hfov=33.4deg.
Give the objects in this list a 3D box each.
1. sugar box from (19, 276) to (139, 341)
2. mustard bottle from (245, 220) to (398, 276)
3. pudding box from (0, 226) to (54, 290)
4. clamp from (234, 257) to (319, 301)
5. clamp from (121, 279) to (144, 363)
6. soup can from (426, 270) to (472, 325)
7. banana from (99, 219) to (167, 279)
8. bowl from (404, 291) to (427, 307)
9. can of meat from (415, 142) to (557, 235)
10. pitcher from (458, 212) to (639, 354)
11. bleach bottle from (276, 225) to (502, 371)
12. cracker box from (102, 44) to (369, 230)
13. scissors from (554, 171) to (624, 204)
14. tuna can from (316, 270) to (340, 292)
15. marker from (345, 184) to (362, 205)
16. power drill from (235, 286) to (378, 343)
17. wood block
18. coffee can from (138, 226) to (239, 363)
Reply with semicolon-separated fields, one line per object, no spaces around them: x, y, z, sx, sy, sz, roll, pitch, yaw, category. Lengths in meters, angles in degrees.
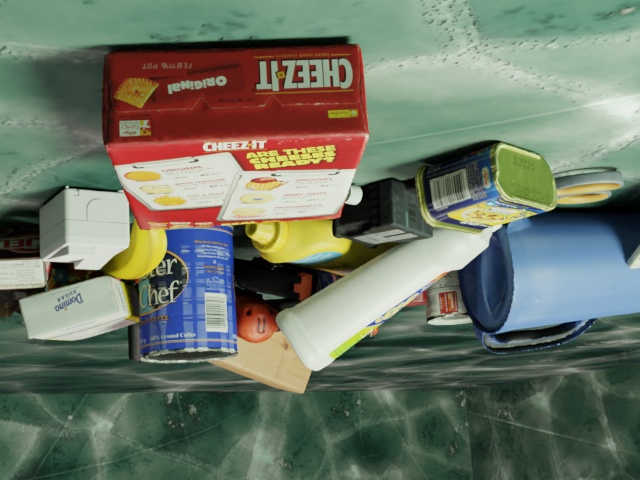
-0.242;0.072;1.101;0.093;0.048;0.176;-16;172;-4;sugar box
-0.007;0.001;1.106;0.096;0.058;0.191;-6;169;38;mustard bottle
-0.321;0.018;1.053;0.113;0.039;0.090;-4;-160;-6;pudding box
-0.056;0.037;1.203;0.164;0.036;0.210;1;-174;-36;clamp
-0.232;0.067;1.309;0.039;0.120;0.172;-24;158;-34;clamp
0.153;0.044;1.244;0.068;0.102;0.068;-3;167;-1;soup can
-0.192;0.006;1.063;0.037;0.069;0.198;-11;172;-31;banana
0.108;0.047;1.356;0.162;0.055;0.162;-4;168;-1;bowl
0.149;-0.045;0.948;0.084;0.057;0.101;-18;162;40;can of meat
0.282;0.038;1.179;0.242;0.145;0.149;-3;165;-18;pitcher
0.079;0.038;1.087;0.251;0.068;0.102;-34;169;2;bleach bottle
-0.058;-0.067;0.756;0.164;0.072;0.214;-3;167;-4;cracker box
0.202;-0.044;1.063;0.202;0.016;0.096;-8;168;25;scissors
-0.010;0.072;1.365;0.033;0.086;0.086;6;164;-36;tuna can
-0.010;-0.049;0.971;0.120;0.020;0.020;8;163;-42;marker
-0.039;0.080;1.253;0.187;0.057;0.185;-3;-170;-23;power drill
-0.110;0.123;1.389;0.205;0.091;0.090;27;167;-32;wood block
-0.139;0.053;1.115;0.103;0.140;0.103;-3;168;-1;coffee can
